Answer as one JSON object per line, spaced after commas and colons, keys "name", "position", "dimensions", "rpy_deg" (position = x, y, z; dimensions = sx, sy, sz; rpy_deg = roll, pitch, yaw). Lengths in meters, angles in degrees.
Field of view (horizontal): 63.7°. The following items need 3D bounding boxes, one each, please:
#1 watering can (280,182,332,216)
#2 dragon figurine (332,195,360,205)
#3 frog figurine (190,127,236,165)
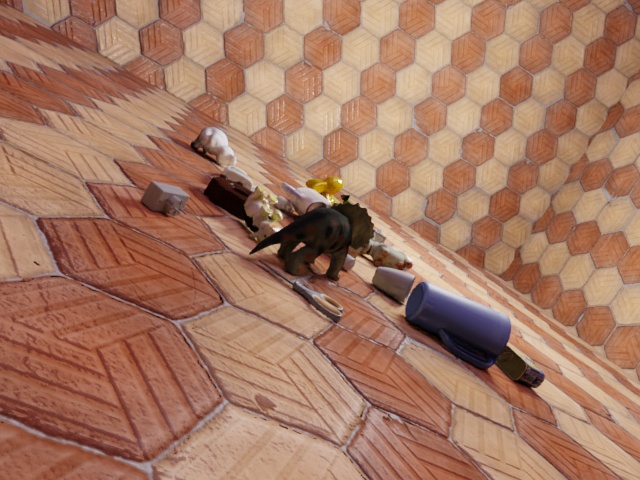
{"name": "watering can", "position": [0.005, -0.089, 1.776], "dimensions": [0.343, 0.103, 0.228], "rpy_deg": [33, 7, -38]}
{"name": "dragon figurine", "position": [0.138, -0.090, 2.215], "dimensions": [0.239, 0.122, 0.417], "rpy_deg": [45, 3, -33]}
{"name": "frog figurine", "position": [-0.367, -0.341, 1.877], "dimensions": [0.160, 0.124, 0.135], "rpy_deg": [23, -14, 25]}
